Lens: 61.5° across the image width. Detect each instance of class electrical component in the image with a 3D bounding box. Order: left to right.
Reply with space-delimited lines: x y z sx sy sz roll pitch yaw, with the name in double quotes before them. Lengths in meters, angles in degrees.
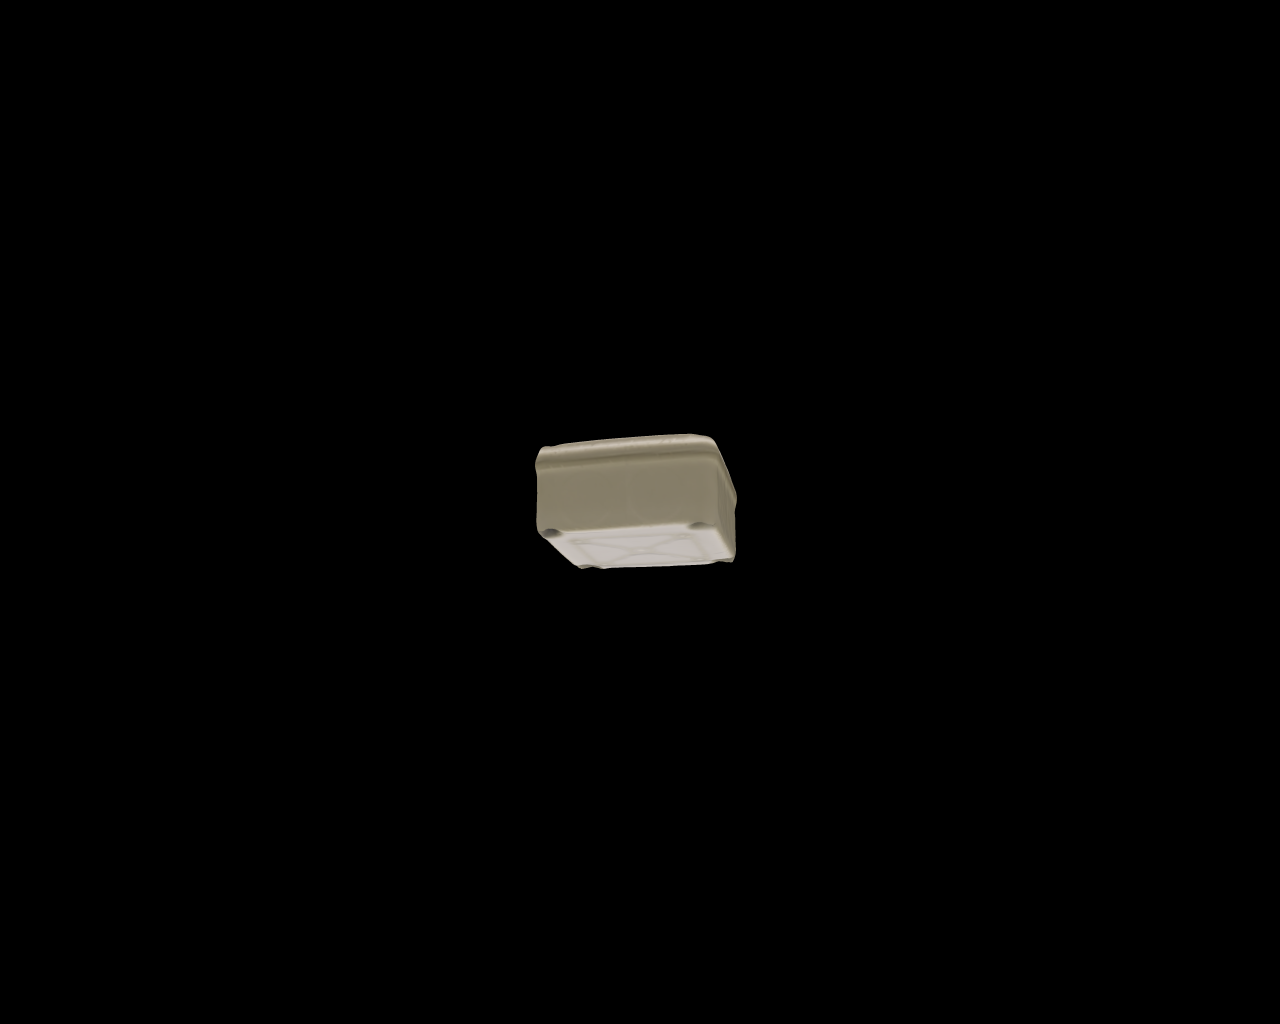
"electrical component" 0.001 -0.003 0.650 0.109 0.056 0.108 -3 -16 11
